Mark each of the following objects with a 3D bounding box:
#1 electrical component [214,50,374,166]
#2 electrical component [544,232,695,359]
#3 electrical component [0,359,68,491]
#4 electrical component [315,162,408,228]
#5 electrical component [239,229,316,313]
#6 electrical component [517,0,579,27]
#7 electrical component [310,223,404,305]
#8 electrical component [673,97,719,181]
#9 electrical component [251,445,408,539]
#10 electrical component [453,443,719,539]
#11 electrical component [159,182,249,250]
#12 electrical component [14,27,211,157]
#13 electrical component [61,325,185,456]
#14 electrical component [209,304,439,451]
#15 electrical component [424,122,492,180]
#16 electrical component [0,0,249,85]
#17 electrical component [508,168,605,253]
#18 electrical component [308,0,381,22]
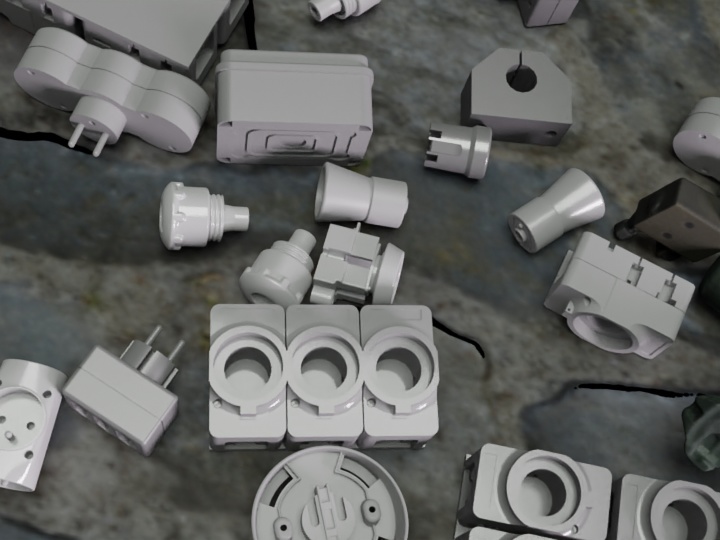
[{"bbox_3d":[-0.050,-0.118,0.788,0.113,0.078,0.057,1,72,-8],"label":"electrical component"},{"bbox_3d":[0.187,0.023,0.785,0.089,0.050,0.055,27,68,3],"label":"electrical component"},{"bbox_3d":[-0.240,0.097,0.699,0.079,0.044,0.077,12,69,-3],"label":"electrical component"},{"bbox_3d":[0.002,-0.052,0.792,0.065,0.044,0.044,9,69,-10],"label":"electrical component"},{"bbox_3d":[-0.053,-0.001,0.763,0.048,0.048,0.062,29,62,3],"label":"electrical component"},{"bbox_3d":[0.130,-0.245,0.877,0.076,0.047,0.083,-9,72,-11],"label":"electrical component"},{"bbox_3d":[0.000,0.000,0.770,0.055,0.048,0.066,14,68,5],"label":"electrical component"},{"bbox_3d":[0.305,-0.067,0.834,0.138,0.052,0.073,34,69,5],"label":"electrical component"},{"bbox_3d":[-0.021,0.164,0.695,0.099,0.064,0.099,3,70,-7],"label":"electrical component"},{"bbox_3d":[0.159,0.188,0.715,0.186,0.060,0.105,12,69,-4],"label":"electrical component"},{"bbox_3d":[-0.111,-0.038,0.768,0.062,0.048,0.048,2,70,-15],"label":"electrical component"},{"bbox_3d":[-0.186,-0.116,0.781,0.138,0.052,0.073,21,68,0],"label":"electrical component"},{"bbox_3d":[-0.148,0.073,0.720,0.066,0.047,0.076,32,69,4],"label":"electrical component"},{"bbox_3d":[-0.027,0.073,0.729,0.150,0.061,0.089,1,70,-8],"label":"electrical component"},{"bbox_3d":[0.074,-0.092,0.817,0.046,0.040,0.040,9,69,1],"label":"electrical component"},{"bbox_3d":[-0.188,-0.217,0.814,0.186,0.060,0.105,26,68,2],"label":"electrical component"},{"bbox_3d":[0.145,-0.042,0.808,0.065,0.044,0.044,-32,77,-13],"label":"electrical component"},{"bbox_3d":[-0.012,-0.219,0.849,0.062,0.043,0.043,-37,79,-17],"label":"electrical component"}]
